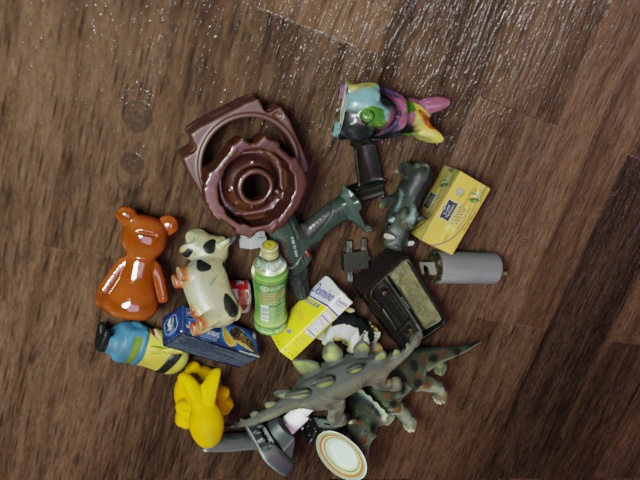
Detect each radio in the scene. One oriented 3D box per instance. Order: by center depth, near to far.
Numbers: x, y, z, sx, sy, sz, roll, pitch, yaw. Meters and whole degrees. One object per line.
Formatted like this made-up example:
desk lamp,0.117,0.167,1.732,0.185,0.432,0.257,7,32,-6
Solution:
radio,0.179,0.137,1.211,0.131,0.073,0.229,-38,118,-5

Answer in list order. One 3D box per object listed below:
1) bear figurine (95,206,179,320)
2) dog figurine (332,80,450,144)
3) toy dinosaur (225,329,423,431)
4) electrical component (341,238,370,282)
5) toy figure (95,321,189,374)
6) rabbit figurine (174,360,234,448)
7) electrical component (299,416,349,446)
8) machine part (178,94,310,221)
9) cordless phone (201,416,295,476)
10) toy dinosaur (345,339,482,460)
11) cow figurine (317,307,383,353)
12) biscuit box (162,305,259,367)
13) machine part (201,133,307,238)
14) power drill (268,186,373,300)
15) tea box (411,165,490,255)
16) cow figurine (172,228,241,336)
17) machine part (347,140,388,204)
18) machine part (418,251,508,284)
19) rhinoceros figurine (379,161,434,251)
bear figurine,-0.330,0.041,0.966,0.120,0.132,0.195,8,88,-25
dog figurine,0.140,-0.232,1.002,0.219,0.192,0.108,4,103,-7
toy dinosaur,0.014,0.310,1.149,0.471,0.105,0.198,-32,134,5
electrical component,0.078,0.043,1.162,0.063,0.021,0.094,-6,104,-19
toy figure,-0.338,0.205,1.030,0.180,0.082,0.089,16,122,-34
rabbit figurine,-0.226,0.326,1.069,0.122,0.173,0.162,-3,115,-17
electrical component,0.017,0.453,1.271,0.119,0.075,0.047,20,101,-30
machine part,-0.135,-0.143,0.973,0.201,0.087,0.201,-30,119,-9
cordless phone,-0.157,0.445,1.154,0.184,0.147,0.088,3,101,-25
toy dinosaur,0.195,0.333,1.276,0.405,0.131,0.192,-48,120,-6
cow figurine,0.078,0.202,1.204,0.167,0.068,0.098,19,96,-27
biscuit box,-0.210,0.191,1.048,0.063,0.059,0.202,-30,141,26
machine part,-0.114,-0.094,0.921,0.179,0.056,0.179,-8,113,-20
power drill,-0.002,-0.003,1.089,0.207,0.086,0.231,-27,126,-3
tea box,0.282,-0.065,1.178,0.098,0.068,0.169,22,102,-28
cow figurine,-0.202,0.066,0.986,0.127,0.085,0.195,-13,72,-34
machine part,0.093,-0.141,1.092,0.084,0.039,0.138,-12,115,-11
machine part,0.333,0.063,1.243,0.243,0.079,0.079,2,109,-21
rhinoceros figurine,0.182,-0.070,1.113,0.073,0.112,0.190,19,94,-29
